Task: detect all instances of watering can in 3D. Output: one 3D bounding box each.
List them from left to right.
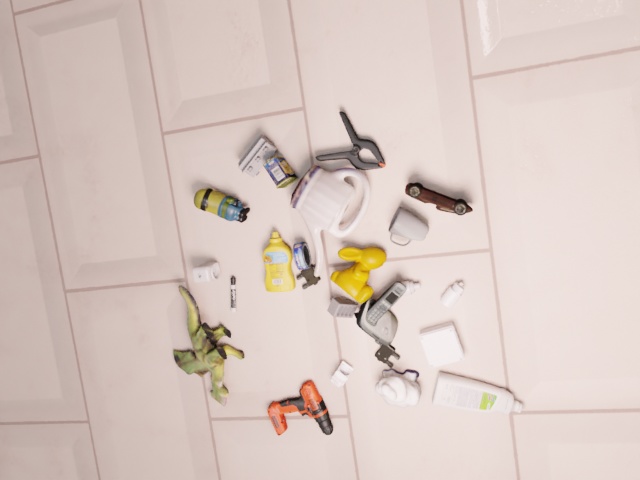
[{"bbox_3d":[0.005,-0.079,1.564,0.225,0.345,0.104,33,9,9],"label":"watering can"}]

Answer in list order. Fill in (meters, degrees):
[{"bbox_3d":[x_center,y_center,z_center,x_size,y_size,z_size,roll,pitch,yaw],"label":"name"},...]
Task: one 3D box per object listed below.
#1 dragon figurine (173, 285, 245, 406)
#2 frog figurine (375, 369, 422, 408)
[{"bbox_3d":[-0.412,0.368,1.731,0.240,0.411,0.123,-37,-4,24],"label":"dragon figurine"},{"bbox_3d":[0.233,0.458,1.544,0.138,0.121,0.161,20,14,11],"label":"frog figurine"}]
